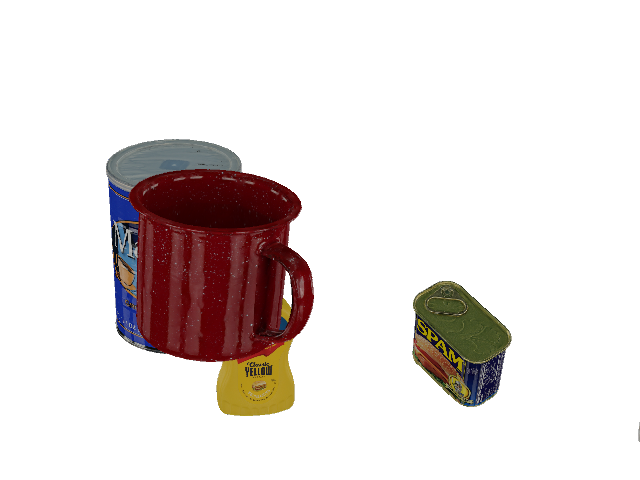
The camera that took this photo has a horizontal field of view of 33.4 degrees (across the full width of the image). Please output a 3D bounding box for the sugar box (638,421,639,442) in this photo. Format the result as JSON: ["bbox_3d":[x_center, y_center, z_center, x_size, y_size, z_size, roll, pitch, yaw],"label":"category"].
[{"bbox_3d":[0.318,0.147,0.764,0.048,0.093,0.176,-21,37,-40],"label":"sugar box"}]

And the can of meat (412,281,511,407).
[{"bbox_3d":[0.136,0.105,1.058,0.057,0.084,0.102,-29,53,-23],"label":"can of meat"}]

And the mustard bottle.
[{"bbox_3d":[-0.079,0.118,1.308,0.096,0.192,0.058,-2,19,-10],"label":"mustard bottle"}]

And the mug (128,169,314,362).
[{"bbox_3d":[-0.050,0.018,0.584,0.117,0.081,0.093,21,27,33],"label":"mug"}]

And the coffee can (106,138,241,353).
[{"bbox_3d":[-0.113,0.003,0.842,0.103,0.140,0.103,2,26,-1],"label":"coffee can"}]
